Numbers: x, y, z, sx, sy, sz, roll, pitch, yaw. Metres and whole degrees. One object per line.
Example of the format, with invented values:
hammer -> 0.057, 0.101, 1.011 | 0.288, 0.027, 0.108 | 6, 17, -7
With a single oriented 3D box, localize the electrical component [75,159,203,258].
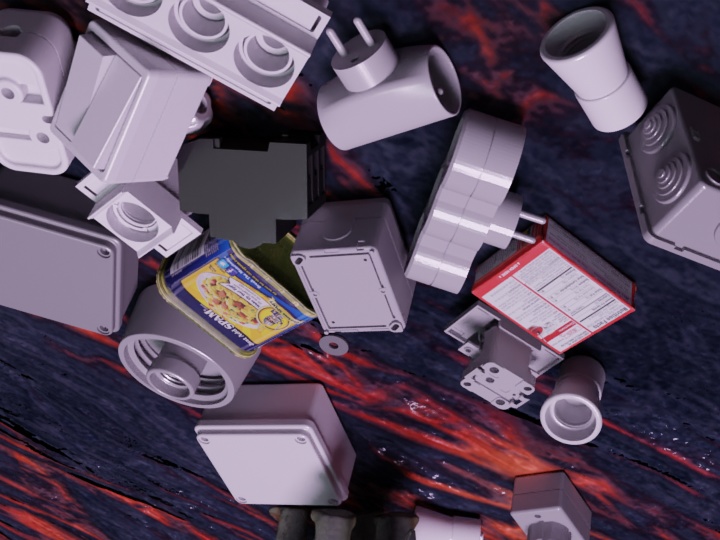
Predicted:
electrical component -> -0.148, -0.051, 0.742 | 0.042, 0.063, 0.081 | -29, 121, 36

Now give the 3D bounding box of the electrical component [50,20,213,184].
electrical component -> -0.146, -0.097, 0.659 | 0.062, 0.061, 0.096 | 42, 118, 24

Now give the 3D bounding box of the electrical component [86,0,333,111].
electrical component -> -0.083, -0.155, 0.613 | 0.121, 0.063, 0.078 | 27, 136, -12

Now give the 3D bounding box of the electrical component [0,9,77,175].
electrical component -> -0.210, -0.117, 0.695 | 0.054, 0.059, 0.095 | 7, 137, 10

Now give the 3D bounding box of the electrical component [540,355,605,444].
electrical component -> 0.161, 0.092, 0.795 | 0.044, 0.065, 0.044 | 9, 120, 16

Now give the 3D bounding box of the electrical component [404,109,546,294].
electrical component -> 0.082, -0.036, 0.694 | 0.074, 0.052, 0.138 | 18, 137, -2

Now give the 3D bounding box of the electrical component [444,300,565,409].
electrical component -> 0.104, 0.063, 0.784 | 0.081, 0.063, 0.042 | 31, 137, -16

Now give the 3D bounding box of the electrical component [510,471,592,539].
electrical component -> 0.163, 0.225, 0.925 | 0.047, 0.076, 0.065 | -15, 129, 29

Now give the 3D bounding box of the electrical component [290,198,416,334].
electrical component -> 0.000, 0.000, 0.751 | 0.062, 0.061, 0.096 | -3, 134, 20

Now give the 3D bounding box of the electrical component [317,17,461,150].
electrical component -> 0.009, -0.116, 0.640 | 0.077, 0.044, 0.079 | -14, 129, 29

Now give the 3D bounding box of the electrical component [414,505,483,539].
electrical component -> 0.081, 0.245, 0.999 | 0.065, 0.044, 0.044 | 7, 137, 4

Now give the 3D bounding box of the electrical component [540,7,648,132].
electrical component -> 0.136, -0.110, 0.610 | 0.044, 0.044, 0.065 | -16, 133, 31

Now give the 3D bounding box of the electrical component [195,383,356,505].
electrical component -> -0.071, 0.152, 0.936 | 0.109, 0.056, 0.108 | -3, 134, 20

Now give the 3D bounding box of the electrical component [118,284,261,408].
electrical component -> -0.140, 0.068, 0.855 | 0.108, 0.060, 0.108 | 14, 144, 11

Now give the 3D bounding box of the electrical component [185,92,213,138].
electrical component -> -0.128, -0.100, 0.706 | 0.061, 0.035, 0.035 | -17, 128, 34

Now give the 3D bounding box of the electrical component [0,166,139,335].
electrical component -> -0.225, -0.015, 0.809 | 0.109, 0.056, 0.108 | 16, 138, 1

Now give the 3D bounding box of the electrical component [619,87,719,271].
electrical component -> 0.203, -0.049, 0.609 | 0.100, 0.099, 0.048 | 19, 134, -20
